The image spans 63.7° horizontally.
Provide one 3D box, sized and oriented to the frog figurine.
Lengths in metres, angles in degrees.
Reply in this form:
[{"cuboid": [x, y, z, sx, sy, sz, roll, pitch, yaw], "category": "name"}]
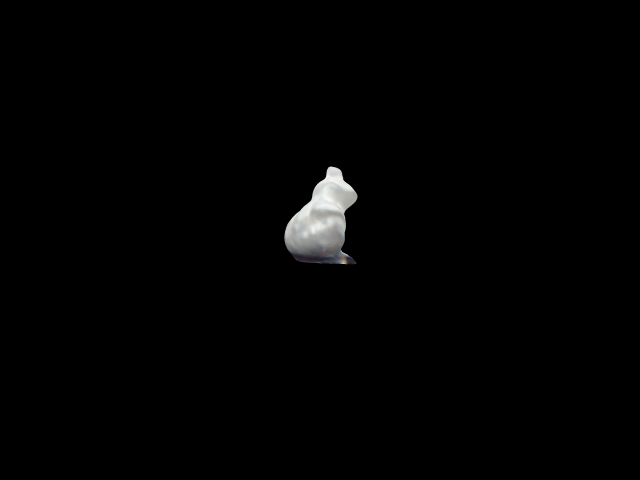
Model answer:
[{"cuboid": [0.003, -0.043, 0.850, 0.123, 0.159, 0.137, 0, 1, -4], "category": "frog figurine"}]
